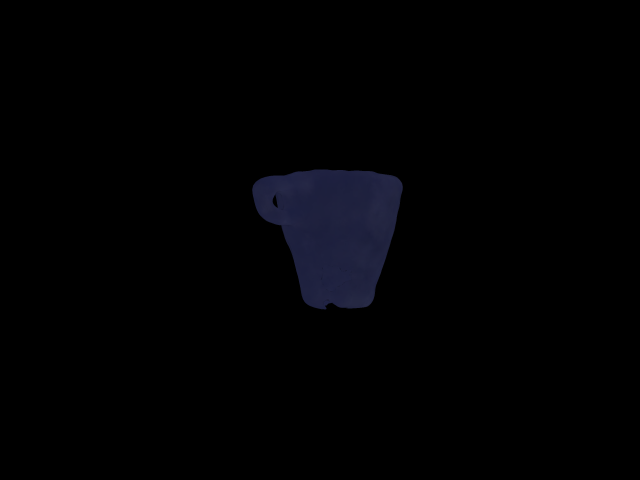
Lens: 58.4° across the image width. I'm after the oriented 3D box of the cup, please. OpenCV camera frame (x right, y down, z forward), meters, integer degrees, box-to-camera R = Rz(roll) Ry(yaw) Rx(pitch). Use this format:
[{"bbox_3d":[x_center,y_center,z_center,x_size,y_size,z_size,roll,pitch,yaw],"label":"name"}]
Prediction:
[{"bbox_3d":[0.004,0.001,0.400,0.118,0.095,0.091,0,0,-43],"label":"cup"}]
